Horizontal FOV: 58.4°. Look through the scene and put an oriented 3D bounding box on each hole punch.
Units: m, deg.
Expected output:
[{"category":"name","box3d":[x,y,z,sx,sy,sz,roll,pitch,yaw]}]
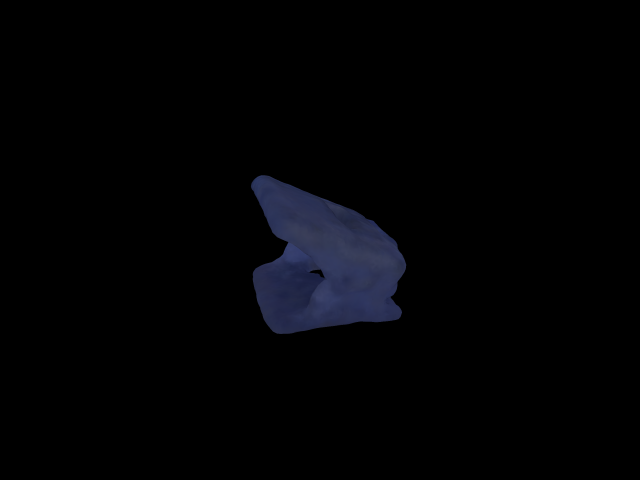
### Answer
[{"category":"hole punch","box3d":[0.004,0.001,0.400,0.101,0.091,0.108,-6,23,-14]}]
